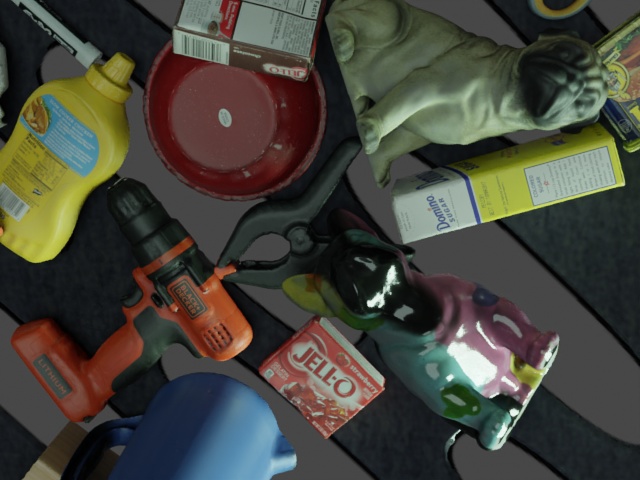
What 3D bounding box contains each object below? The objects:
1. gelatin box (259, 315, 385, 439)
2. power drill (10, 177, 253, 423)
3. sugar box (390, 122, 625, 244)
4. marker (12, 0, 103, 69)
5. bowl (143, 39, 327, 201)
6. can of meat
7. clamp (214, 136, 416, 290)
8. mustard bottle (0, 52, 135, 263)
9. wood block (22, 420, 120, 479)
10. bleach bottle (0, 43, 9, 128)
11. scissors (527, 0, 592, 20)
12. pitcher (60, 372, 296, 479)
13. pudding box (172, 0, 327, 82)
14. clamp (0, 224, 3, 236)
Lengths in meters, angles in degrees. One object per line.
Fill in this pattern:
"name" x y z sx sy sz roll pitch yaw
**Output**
"gelatin box" 0.002 0.121 0.950 0.073 0.030 0.089 -43 95 15
"power drill" -0.179 0.061 0.945 0.188 0.057 0.184 -34 95 14
"sugar box" 0.146 -0.047 0.857 0.176 0.093 0.048 -13 101 10
"marker" -0.237 -0.193 0.910 0.121 0.020 0.020 42 105 -4
"bowl" -0.076 -0.106 0.892 0.162 0.055 0.162 2 104 7
"can of meat" 0.260 -0.134 0.841 0.102 0.057 0.084 -37 94 13
"clamp" -0.006 0.001 0.919 0.172 0.039 0.120 -31 97 14
"mustard bottle" -0.219 -0.080 0.914 0.096 0.058 0.192 41 106 10
"wood block" -0.184 0.273 0.982 0.206 0.090 0.091 37 105 -3
"bleach bottle" -0.333 -0.202 0.879 0.068 0.102 0.251 -13 105 44
"scissors" 0.246 -0.224 0.841 0.202 0.016 0.096 -1 109 3
"pitcher" -0.131 0.218 0.882 0.149 0.242 0.145 -37 98 20
"pudding box" -0.054 -0.183 0.852 0.113 0.039 0.090 13 66 -2
"clamp" -0.346 -0.078 0.899 0.210 0.036 0.165 37 128 13
